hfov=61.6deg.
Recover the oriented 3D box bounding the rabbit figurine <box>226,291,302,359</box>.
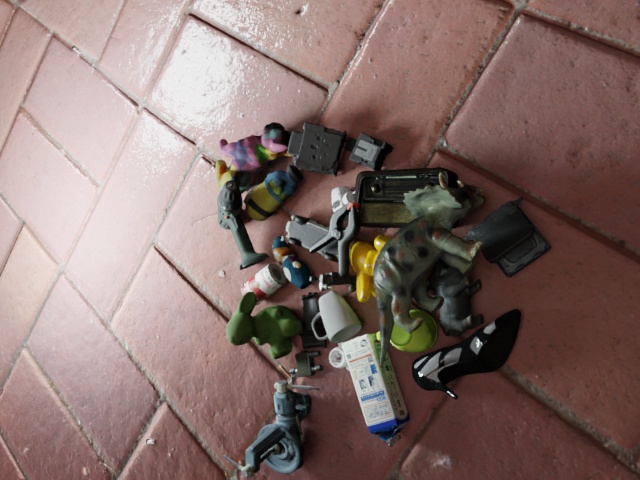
[{"bbox_3d":[-0.152,0.201,1.311,0.121,0.170,0.159,-60,45,34],"label":"rabbit figurine"}]

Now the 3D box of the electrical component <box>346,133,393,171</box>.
[{"bbox_3d":[0.107,-0.216,1.286,0.119,0.047,0.074,33,102,28],"label":"electrical component"}]

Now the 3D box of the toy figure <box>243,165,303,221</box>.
[{"bbox_3d":[-0.123,-0.121,1.397,0.180,0.082,0.089,-32,67,22],"label":"toy figure"}]

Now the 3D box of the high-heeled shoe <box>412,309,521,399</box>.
[{"bbox_3d":[0.300,0.222,1.120,0.248,0.086,0.145,-49,30,-2],"label":"high-heeled shoe"}]

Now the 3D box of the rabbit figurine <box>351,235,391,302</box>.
[{"bbox_3d":[0.135,0.060,1.211,0.173,0.122,0.162,22,109,50],"label":"rabbit figurine"}]

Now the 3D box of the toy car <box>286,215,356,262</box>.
[{"bbox_3d":[-0.003,-0.004,1.324,0.202,0.056,0.073,23,103,33],"label":"toy car"}]

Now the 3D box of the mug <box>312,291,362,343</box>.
[{"bbox_3d":[0.031,0.182,1.266,0.109,0.080,0.107,-30,59,9],"label":"mug"}]

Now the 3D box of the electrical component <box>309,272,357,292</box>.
[{"bbox_3d":[0.036,0.100,1.267,0.078,0.102,0.045,-17,71,55],"label":"electrical component"}]

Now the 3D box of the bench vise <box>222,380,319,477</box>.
[{"bbox_3d":[-0.100,0.450,1.234,0.129,0.240,0.223,11,106,29],"label":"bench vise"}]

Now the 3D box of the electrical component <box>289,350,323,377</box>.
[{"bbox_3d":[-0.037,0.304,1.327,0.094,0.021,0.063,-16,76,30],"label":"electrical component"}]

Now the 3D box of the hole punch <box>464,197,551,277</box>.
[{"bbox_3d":[0.382,-0.001,1.080,0.142,0.092,0.116,-43,36,23],"label":"hole punch"}]

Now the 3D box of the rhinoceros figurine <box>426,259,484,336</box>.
[{"bbox_3d":[0.278,0.106,1.133,0.112,0.073,0.190,-17,76,37],"label":"rhinoceros figurine"}]

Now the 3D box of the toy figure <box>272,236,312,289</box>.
[{"bbox_3d":[-0.076,0.054,1.357,0.155,0.058,0.064,51,128,24],"label":"toy figure"}]

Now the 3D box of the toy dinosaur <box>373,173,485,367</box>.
[{"bbox_3d":[0.183,0.044,1.062,0.192,0.131,0.404,43,97,23],"label":"toy dinosaur"}]

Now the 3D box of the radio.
[{"bbox_3d":[0.191,-0.091,1.201,0.230,0.073,0.131,2,90,31],"label":"radio"}]

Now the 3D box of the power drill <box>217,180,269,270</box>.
[{"bbox_3d":[-0.209,-0.030,1.383,0.086,0.232,0.207,-28,87,-20],"label":"power drill"}]

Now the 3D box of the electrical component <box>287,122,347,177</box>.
[{"bbox_3d":[-0.009,-0.224,1.324,0.134,0.058,0.114,12,90,5],"label":"electrical component"}]

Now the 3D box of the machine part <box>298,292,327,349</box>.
[{"bbox_3d":[-0.020,0.198,1.321,0.084,0.039,0.139,-10,80,36],"label":"machine part"}]

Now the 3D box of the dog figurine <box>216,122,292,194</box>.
[{"bbox_3d":[-0.161,-0.210,1.417,0.219,0.108,0.191,2,84,29],"label":"dog figurine"}]
